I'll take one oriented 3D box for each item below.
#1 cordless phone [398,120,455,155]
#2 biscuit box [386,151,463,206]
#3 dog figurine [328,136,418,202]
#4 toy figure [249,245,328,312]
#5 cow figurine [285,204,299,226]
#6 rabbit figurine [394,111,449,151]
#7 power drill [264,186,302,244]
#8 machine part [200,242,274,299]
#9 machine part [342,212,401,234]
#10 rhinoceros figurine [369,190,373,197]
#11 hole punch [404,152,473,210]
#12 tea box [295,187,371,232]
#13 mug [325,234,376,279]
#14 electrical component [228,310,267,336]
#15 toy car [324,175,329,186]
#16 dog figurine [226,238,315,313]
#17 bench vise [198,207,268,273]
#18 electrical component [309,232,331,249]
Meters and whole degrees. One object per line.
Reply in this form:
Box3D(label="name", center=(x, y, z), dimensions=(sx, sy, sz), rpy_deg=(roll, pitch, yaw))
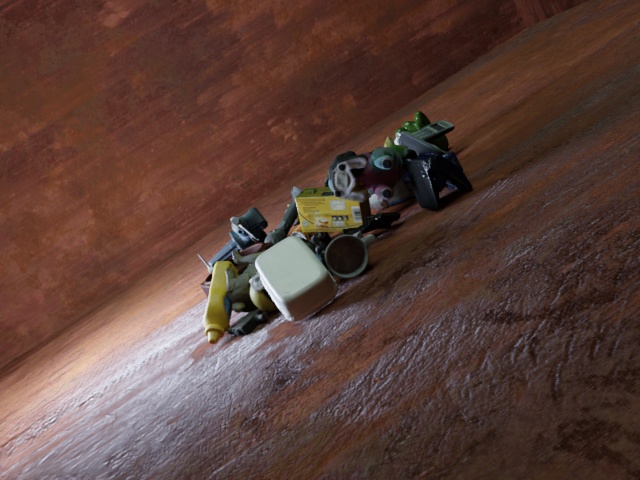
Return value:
Box3D(label="cordless phone", center=(0.308, -0.250, 1.397), dimensions=(0.184, 0.088, 0.147), rpy_deg=(-31, 49, -29))
Box3D(label="biscuit box", center=(0.240, -0.144, 1.286), dimensions=(0.203, 0.059, 0.063), rpy_deg=(-19, 19, 45))
Box3D(label="dog figurine", center=(0.128, -0.174, 1.254), dimensions=(0.192, 0.108, 0.219), rpy_deg=(0, 24, 16))
Box3D(label="toy figure", center=(-0.062, 0.081, 1.113), dimensions=(0.180, 0.089, 0.082), rpy_deg=(-25, -1, -8))
Box3D(label="cow figurine", center=(-0.025, -0.108, 1.751), dimensions=(0.195, 0.085, 0.127), rpy_deg=(-17, 13, 47))
Box3D(label="rabbit figurine", center=(0.288, -0.277, 1.535), dimensions=(0.170, 0.159, 0.121), rpy_deg=(-22, -5, -34))
Box3D(label="power drill", center=(-0.092, -0.048, 1.563), dimensions=(0.232, 0.086, 0.207), rpy_deg=(-175, 109, -84))
Box3D(label="machine part", center=(-0.201, 0.090, 1.396), dimensions=(0.201, 0.087, 0.201), rpy_deg=(-37, 15, -22))
Box3D(label="machine part", center=(0.107, -0.030, 1.180), dimensions=(0.084, 0.039, 0.139), rpy_deg=(-9, -13, -45))
Box3D(label="rhinoceros figurine", center=(0.172, -0.179, 1.558), dimensions=(0.112, 0.073, 0.190), rpy_deg=(-26, 14, 31))
Box3D(label="hole punch", center=(0.246, -0.133, 1.126), dimensions=(0.092, 0.115, 0.142), rpy_deg=(-25, 12, -4))
Box3D(label="tea box", center=(0.034, -0.075, 1.312), dimensions=(0.170, 0.098, 0.068), rpy_deg=(2, 28, 24))
Box3D(label="mug", center=(0.056, 0.022, 1.052), dimensions=(0.109, 0.081, 0.107), rpy_deg=(-40, 4, -4))
Box3D(label="electrical component", center=(-0.149, 0.172, 1.102), dimensions=(0.094, 0.021, 0.063), rpy_deg=(-16, 20, 48))
Box3D(label="toy car", center=(0.092, -0.161, 1.651), dimensions=(0.103, 0.109, 0.161), rpy_deg=(9, 26, 38))
Box3D(label="dog figurine", center=(-0.098, 0.082, 1.189), dimensions=(0.191, 0.121, 0.172), rpy_deg=(-11, 52, 15))
Box3D(label="bench vise", center=(-0.254, 0.017, 1.638), dimensions=(0.240, 0.129, 0.223), rpy_deg=(-40, -12, 0))
Box3D(label="electrical component", center=(-0.004, -0.003, 1.370), dimensions=(0.078, 0.045, 0.102), rpy_deg=(-25, 14, 22))
